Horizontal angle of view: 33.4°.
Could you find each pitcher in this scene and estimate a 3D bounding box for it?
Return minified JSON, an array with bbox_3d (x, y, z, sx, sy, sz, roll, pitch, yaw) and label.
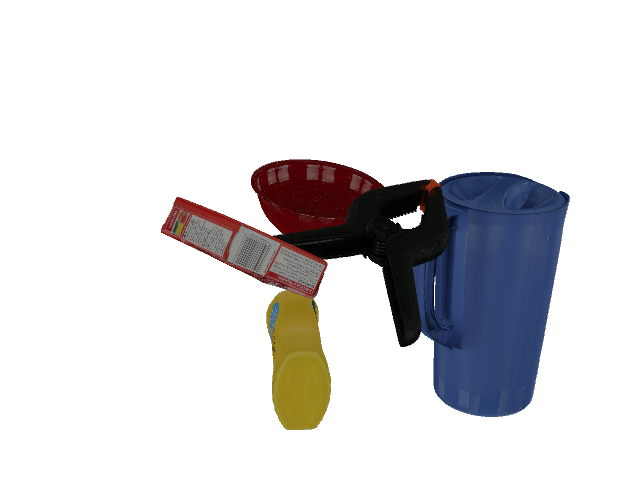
[{"bbox_3d":[0.171,0.059,1.112,0.149,0.243,0.145,5,21,8],"label":"pitcher"}]

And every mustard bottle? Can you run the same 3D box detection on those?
[{"bbox_3d":[-0.026,0.107,1.120,0.058,0.096,0.191,-2,27,-5],"label":"mustard bottle"}]

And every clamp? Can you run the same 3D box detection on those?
[{"bbox_3d":[0.059,0.008,0.929,0.165,0.036,0.209,32,42,25],"label":"clamp"}]

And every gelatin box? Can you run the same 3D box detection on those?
[{"bbox_3d":[-0.050,0.006,0.712,0.073,0.030,0.089,23,-2,45],"label":"gelatin box"}]

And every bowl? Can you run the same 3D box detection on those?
[{"bbox_3d":[-0.005,-0.039,1.243,0.162,0.055,0.162,7,27,-4],"label":"bowl"}]
